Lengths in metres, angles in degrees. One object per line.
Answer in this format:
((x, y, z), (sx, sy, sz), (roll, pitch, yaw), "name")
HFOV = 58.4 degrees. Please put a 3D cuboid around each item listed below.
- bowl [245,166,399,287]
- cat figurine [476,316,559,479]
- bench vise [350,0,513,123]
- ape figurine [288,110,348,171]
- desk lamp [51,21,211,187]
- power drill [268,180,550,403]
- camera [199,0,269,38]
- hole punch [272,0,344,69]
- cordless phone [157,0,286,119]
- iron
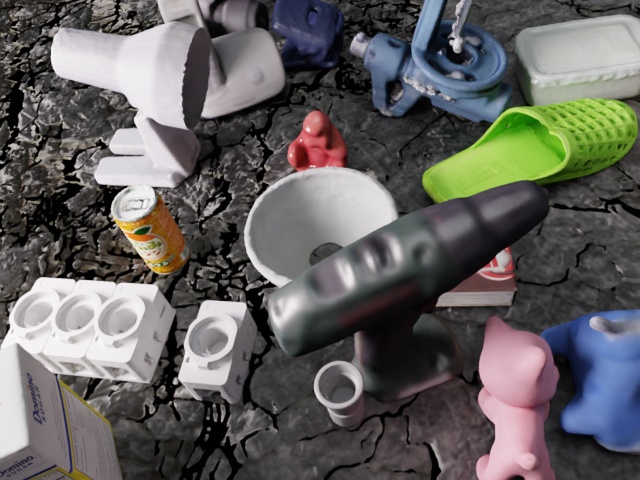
((0.006, 0.002, 0.630), (0.167, 0.075, 0.167), (-5, 53, 7), "bowl")
((0.165, 0.132, 0.473), (0.067, 0.118, 0.128), (0, 53, 11), "cat figurine")
((0.132, -0.238, 0.695), (0.207, 0.220, 0.121), (0, 53, 11), "bench vise")
((-0.002, -0.121, 0.714), (0.077, 0.092, 0.076), (20, 59, 24), "ape figurine")
((-0.220, -0.168, 0.714), (0.203, 0.214, 0.118), (1, 54, 12), "desk lamp")
((0.077, 0.055, 0.491), (0.229, 0.209, 0.075), (-21, 52, -5), "power drill")
((-0.160, -0.347, 0.910), (0.136, 0.101, 0.143), (7, 55, 16), "camera")
((-0.016, -0.325, 0.872), (0.101, 0.091, 0.108), (1, 54, 12), "hole punch")
((-0.135, -0.271, 0.794), (0.147, 0.185, 0.094), (-22, 52, -6), "cordless phone")
((0.323, 0.092, 0.459), (0.258, 0.142, 0.118), (-5, 53, 7), "iron")
